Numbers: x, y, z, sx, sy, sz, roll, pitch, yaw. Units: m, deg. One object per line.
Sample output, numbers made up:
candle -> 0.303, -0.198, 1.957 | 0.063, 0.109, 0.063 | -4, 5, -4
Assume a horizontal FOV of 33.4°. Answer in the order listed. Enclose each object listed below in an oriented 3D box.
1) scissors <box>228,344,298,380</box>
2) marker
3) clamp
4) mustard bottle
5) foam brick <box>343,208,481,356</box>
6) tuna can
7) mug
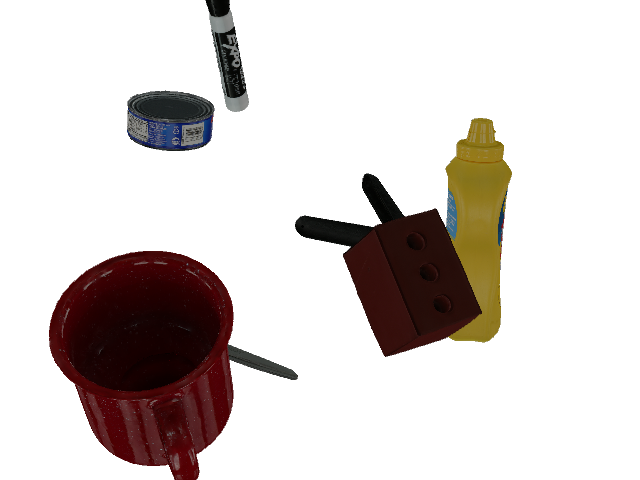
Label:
scissors -> -0.111, 0.079, 0.964 | 0.202, 0.016, 0.096 | 11, 28, 5
marker -> -0.071, -0.148, 0.809 | 0.020, 0.020, 0.121 | 0, -40, 7
clamp -> 0.084, 0.000, 1.266 | 0.210, 0.036, 0.164 | 36, 41, 25
mustard bottle -> 0.137, -0.013, 0.950 | 0.058, 0.192, 0.096 | 3, 18, 6
foam brick -> 0.059, 0.029, 0.699 | 0.052, 0.078, 0.051 | -16, -14, -31
tuna can -> -0.149, -0.119, 1.061 | 0.086, 0.034, 0.086 | 6, 26, -3
mug -> -0.085, 0.075, 0.559 | 0.093, 0.117, 0.081 | -19, -38, -14
